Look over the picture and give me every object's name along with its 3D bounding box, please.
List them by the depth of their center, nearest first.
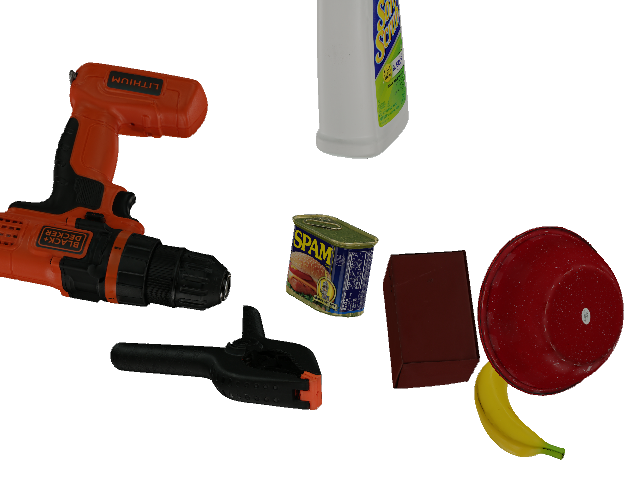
[{"bbox_3d":[0.072,0.052,0.703,0.051,0.078,0.053,-2,-24,-4],"label":"foam brick"},{"bbox_3d":[-0.141,-0.040,0.789,0.184,0.187,0.057,11,-33,3],"label":"power drill"},{"bbox_3d":[0.031,-0.204,0.921,0.068,0.251,0.102,10,34,25],"label":"bleach bottle"},{"bbox_3d":[-0.065,0.105,0.964,0.210,0.036,0.164,12,22,41],"label":"clamp"},{"bbox_3d":[0.227,0.068,0.990,0.161,0.162,0.055,0,1,-27],"label":"bowl"},{"bbox_3d":[0.009,0.026,1.132,0.057,0.084,0.102,-4,20,-37],"label":"can of meat"},{"bbox_3d":[0.207,0.187,1.197,0.069,0.037,0.198,10,25,-14],"label":"banana"}]
